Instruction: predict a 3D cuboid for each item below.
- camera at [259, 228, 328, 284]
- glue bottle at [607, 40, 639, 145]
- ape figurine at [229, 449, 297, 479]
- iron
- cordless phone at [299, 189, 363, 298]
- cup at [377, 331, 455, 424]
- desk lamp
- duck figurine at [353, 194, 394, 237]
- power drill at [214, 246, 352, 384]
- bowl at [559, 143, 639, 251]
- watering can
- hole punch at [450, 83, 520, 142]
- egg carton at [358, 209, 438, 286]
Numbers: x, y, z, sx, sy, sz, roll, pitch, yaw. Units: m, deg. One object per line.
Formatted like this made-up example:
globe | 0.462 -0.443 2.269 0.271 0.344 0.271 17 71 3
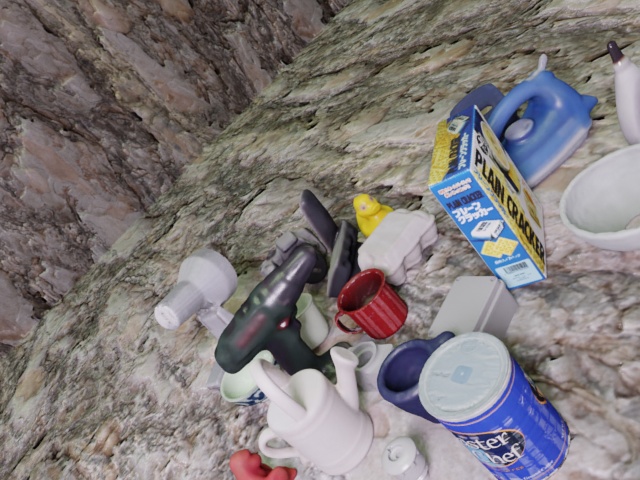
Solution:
camera | -0.051 0.047 1.191 0.143 0.101 0.136 -44 26 -3
glue bottle | 0.438 -0.206 0.796 0.078 0.173 0.037 -44 26 -3
ape figurine | -0.091 0.333 0.818 0.076 0.092 0.077 -49 26 -13
iron | 0.326 -0.175 0.946 0.258 0.142 0.118 -46 26 -6
cordless phone | 0.010 0.004 1.071 0.094 0.185 0.147 -30 29 25
cup | 0.142 0.177 0.722 0.118 0.095 0.091 -44 26 -1
desk lamp | -0.218 0.150 1.139 0.117 0.214 0.203 -24 32 34
duck figurine | 0.099 -0.057 1.152 0.077 0.086 0.104 -49 26 -13
power drill | -0.041 0.145 0.900 0.229 0.209 0.075 -41 26 4
bowl | 0.396 -0.042 0.719 0.167 0.075 0.167 -33 27 20
watering can | -0.018 0.218 0.772 0.173 0.194 0.100 -52 27 -19
hole punch | 0.322 -0.237 1.105 0.108 0.091 0.101 -38 26 10
egg carton | 0.137 0.009 1.016 0.150 0.069 0.107 -51 27 -15
